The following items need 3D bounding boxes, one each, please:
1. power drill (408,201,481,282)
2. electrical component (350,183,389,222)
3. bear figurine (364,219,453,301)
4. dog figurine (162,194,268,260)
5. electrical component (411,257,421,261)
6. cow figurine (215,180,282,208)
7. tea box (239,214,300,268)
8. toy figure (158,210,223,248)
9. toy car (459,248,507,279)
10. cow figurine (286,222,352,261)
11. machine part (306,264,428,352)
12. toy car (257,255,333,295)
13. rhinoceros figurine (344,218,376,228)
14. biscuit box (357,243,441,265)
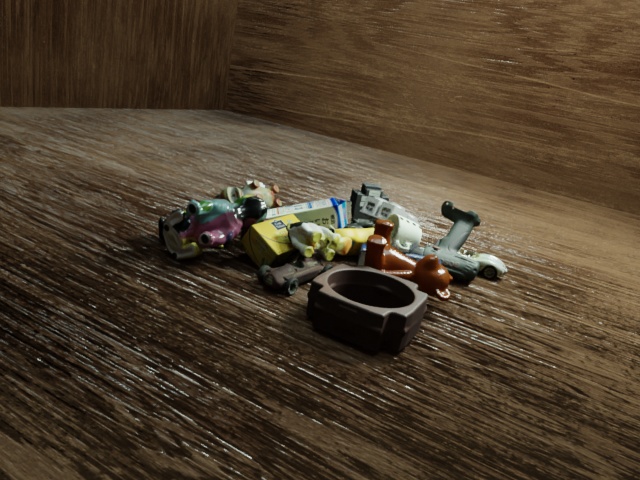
[{"bbox_3d":[0.317,-0.001,1.405,0.232,0.085,0.207,23,60,15],"label":"power drill"},{"bbox_3d":[0.153,-0.111,1.698,0.115,0.134,0.058,6,20,-20],"label":"electrical component"},{"bbox_3d":[0.197,0.049,1.165,0.196,0.131,0.120,14,32,16],"label":"bear figurine"},{"bbox_3d":[-0.224,-0.040,1.226,0.192,0.108,0.219,-26,-4,37],"label":"dog figurine"},{"bbox_3d":[0.219,0.081,1.264,0.119,0.074,0.048,15,17,7],"label":"electrical component"},{"bbox_3d":[-0.218,-0.120,1.575,0.127,0.085,0.195,-25,-15,29],"label":"cow figurine"},{"bbox_3d":[-0.097,0.004,1.270,0.098,0.068,0.169,47,31,12],"label":"tea box"},{"bbox_3d":[-0.299,-0.031,1.298,0.180,0.082,0.089,-2,22,-26],"label":"toy figure"},{"bbox_3d":[0.410,0.053,1.469,0.202,0.056,0.073,17,19,17],"label":"toy car"},{"bbox_3d":[-0.003,-0.002,1.252,0.098,0.068,0.167,35,15,36],"label":"cow figurine"},{"bbox_3d":[0.090,0.127,1.032,0.201,0.087,0.201,18,21,24],"label":"machine part"},{"bbox_3d":[-0.049,0.069,1.186,0.089,0.053,0.202,19,21,32],"label":"toy car"},{"bbox_3d":[0.111,-0.017,1.510,0.190,0.073,0.112,-7,14,-38],"label":"rhinoceros figurine"},{"bbox_3d":[0.194,0.063,1.320,0.203,0.059,0.063,13,18,6],"label":"biscuit box"}]
